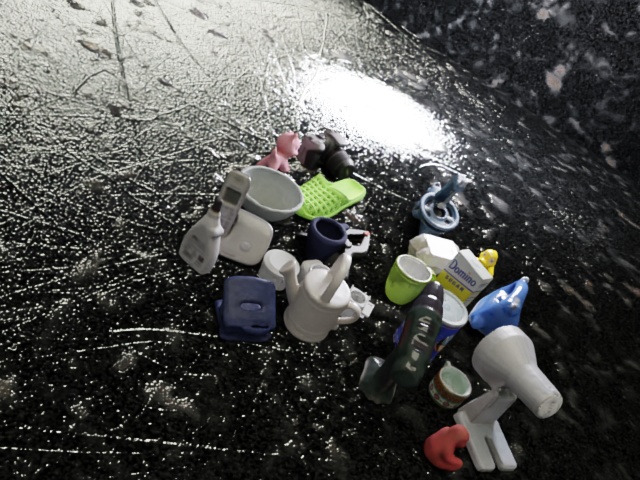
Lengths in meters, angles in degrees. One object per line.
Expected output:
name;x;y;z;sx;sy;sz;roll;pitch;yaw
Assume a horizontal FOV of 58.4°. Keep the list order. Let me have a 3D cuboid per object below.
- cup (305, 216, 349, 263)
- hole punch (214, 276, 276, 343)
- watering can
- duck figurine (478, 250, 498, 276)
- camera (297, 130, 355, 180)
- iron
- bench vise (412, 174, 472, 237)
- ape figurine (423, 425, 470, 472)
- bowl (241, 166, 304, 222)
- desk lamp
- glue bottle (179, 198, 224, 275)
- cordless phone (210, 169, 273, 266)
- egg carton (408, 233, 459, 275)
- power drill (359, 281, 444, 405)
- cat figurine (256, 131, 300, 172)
cup;0.012;0.005;1.318;0.091;0.095;0.118;46;39;21
hole punch;-0.133;0.130;1.072;0.109;0.091;0.101;8;42;-28
watering can;0.002;0.101;1.112;0.173;0.194;0.101;15;39;-20
duck figurine;0.453;0.062;1.564;0.105;0.086;0.077;-19;58;-46
camera;0.032;-0.240;1.617;0.144;0.100;0.136;-9;51;-41
iron;0.469;0.154;1.419;0.118;0.141;0.259;38;37;10
bench vise;0.325;-0.115;1.571;0.122;0.219;0.207;12;40;-23
ape figurine;0.238;0.371;1.043;0.076;0.092;0.078;26;36;-5
bowl;-0.127;-0.098;1.359;0.168;0.074;0.167;19;38;-15
desk lamp;0.359;0.303;1.104;0.118;0.213;0.203;9;41;-27
glue bottle;-0.220;-0.014;1.113;0.078;0.173;0.037;40;37;14
cordless phone;-0.159;-0.047;1.184;0.148;0.185;0.094;22;37;-10
egg carton;0.304;0.043;1.496;0.151;0.069;0.107;13;40;-22
power drill;0.158;0.206;1.084;0.075;0.208;0.230;29;36;-1
cat figurine;-0.099;-0.235;1.506;0.067;0.117;0.128;36;37;9
